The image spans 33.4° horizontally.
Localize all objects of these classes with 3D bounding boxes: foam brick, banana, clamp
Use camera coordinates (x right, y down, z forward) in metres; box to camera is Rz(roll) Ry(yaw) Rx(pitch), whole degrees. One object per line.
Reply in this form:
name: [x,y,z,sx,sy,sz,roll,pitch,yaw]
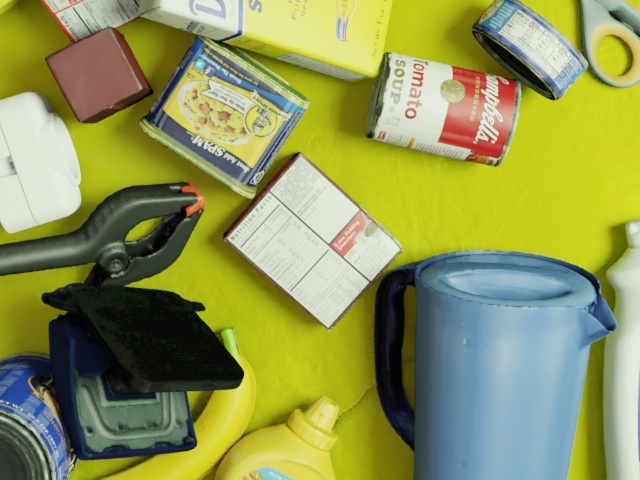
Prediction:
foam brick: [-0.159,-0.119,0.779,0.053,0.078,0.051,-26,97,1]
banana: [-0.113,0.162,0.844,0.070,0.037,0.198,44,92,14]
clamp: [-0.160,0.019,0.809,0.171,0.039,0.120,-26,138,-9]

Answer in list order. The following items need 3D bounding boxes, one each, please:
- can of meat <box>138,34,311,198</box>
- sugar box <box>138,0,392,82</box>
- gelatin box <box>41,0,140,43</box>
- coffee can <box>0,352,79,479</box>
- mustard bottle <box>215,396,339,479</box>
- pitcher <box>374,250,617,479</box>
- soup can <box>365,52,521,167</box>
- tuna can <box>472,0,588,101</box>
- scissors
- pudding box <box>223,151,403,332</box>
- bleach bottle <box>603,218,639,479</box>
can of meat: [-0.069,-0.095,0.791,0.102,0.057,0.084,33,102,-7]
sugar box: [-0.033,-0.180,0.755,0.176,0.048,0.093,12,86,-31]
gelatin box: [-0.156,-0.186,0.759,0.089,0.073,0.030,-24,57,4]
coffee can: [-0.227,0.149,0.779,0.103,0.140,0.103,0,99,0]
mustard bottle: [-0.043,0.206,0.837,0.096,0.058,0.192,31,95,-24]
pitcher: [0.121,0.133,0.803,0.145,0.149,0.243,0,107,-10]
soup can: [0.091,-0.098,0.798,0.102,0.068,0.068,12,97,-4]
tuna can: [0.153,-0.141,0.787,0.086,0.086,0.034,40,96,-7]
scissors: [0.190,-0.188,0.817,0.201,0.016,0.096,24,96,-6]
pudding box: [-0.005,0.001,0.823,0.113,0.039,0.090,42,93,-5]
bleach bottle: [0.263,0.109,0.840,0.102,0.068,0.251,-9,96,-2]
